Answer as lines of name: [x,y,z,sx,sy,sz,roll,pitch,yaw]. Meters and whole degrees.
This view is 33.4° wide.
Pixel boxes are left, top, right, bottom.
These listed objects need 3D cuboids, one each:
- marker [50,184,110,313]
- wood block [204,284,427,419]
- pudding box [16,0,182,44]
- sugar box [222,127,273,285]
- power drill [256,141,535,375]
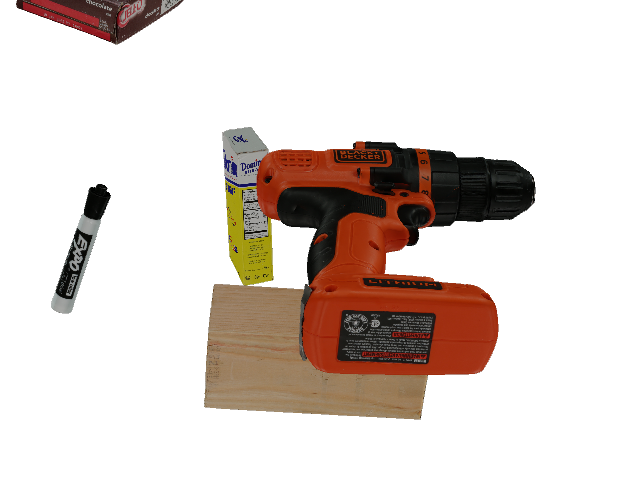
marker: [-0.203,0.007,0.907,0.020,0.121,0.020,20,20,-8]
wood block: [-0.005,0.107,1.028,0.206,0.090,0.091,4,27,-4]
pudding box: [-0.165,-0.197,0.822,0.090,0.039,0.113,22,34,12]
sugar box: [-0.091,-0.043,1.326,0.048,0.176,0.093,-10,25,-14]
power drill: [0.054,0.003,0.645,0.184,0.057,0.187,0,32,-3]
